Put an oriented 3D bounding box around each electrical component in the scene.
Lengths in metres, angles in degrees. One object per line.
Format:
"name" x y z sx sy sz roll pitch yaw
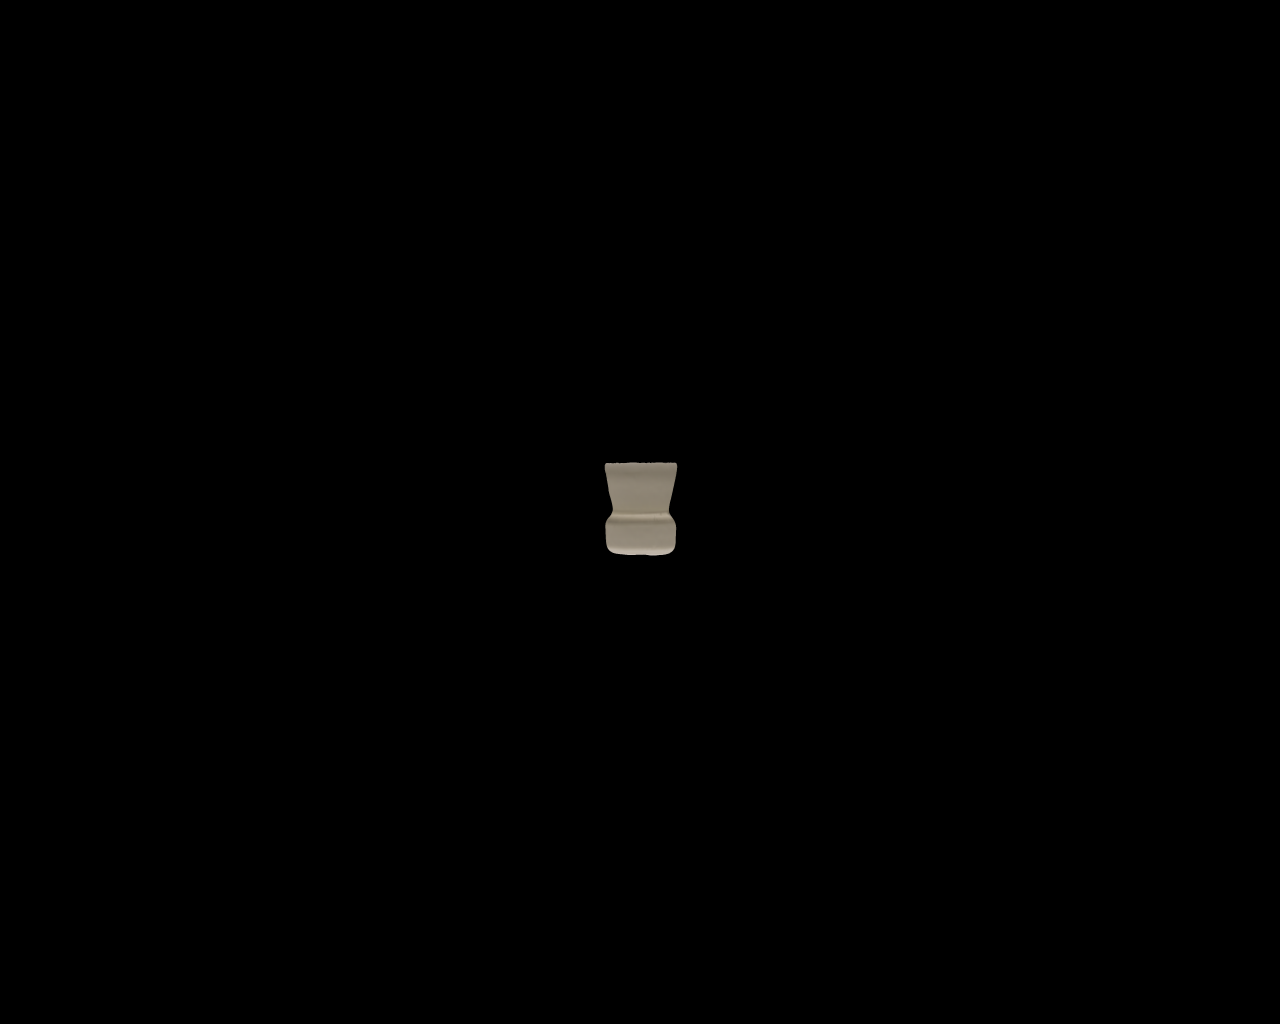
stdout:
"electrical component" 0.001 -0.003 0.650 0.045 0.055 0.045 0 2 0
